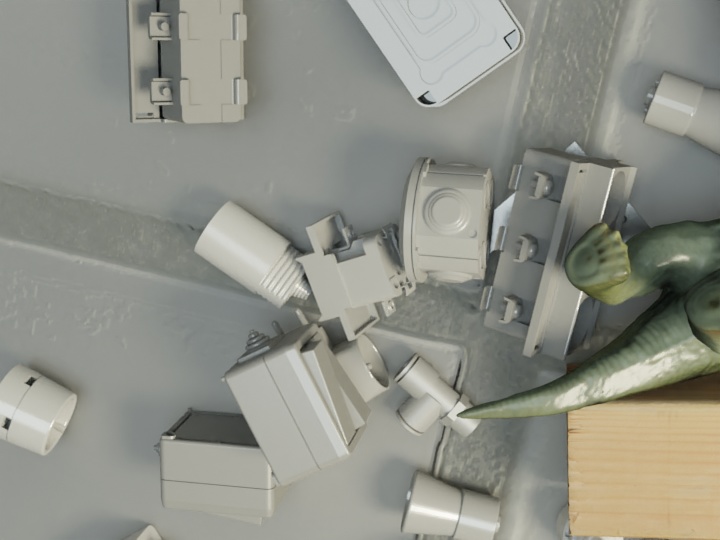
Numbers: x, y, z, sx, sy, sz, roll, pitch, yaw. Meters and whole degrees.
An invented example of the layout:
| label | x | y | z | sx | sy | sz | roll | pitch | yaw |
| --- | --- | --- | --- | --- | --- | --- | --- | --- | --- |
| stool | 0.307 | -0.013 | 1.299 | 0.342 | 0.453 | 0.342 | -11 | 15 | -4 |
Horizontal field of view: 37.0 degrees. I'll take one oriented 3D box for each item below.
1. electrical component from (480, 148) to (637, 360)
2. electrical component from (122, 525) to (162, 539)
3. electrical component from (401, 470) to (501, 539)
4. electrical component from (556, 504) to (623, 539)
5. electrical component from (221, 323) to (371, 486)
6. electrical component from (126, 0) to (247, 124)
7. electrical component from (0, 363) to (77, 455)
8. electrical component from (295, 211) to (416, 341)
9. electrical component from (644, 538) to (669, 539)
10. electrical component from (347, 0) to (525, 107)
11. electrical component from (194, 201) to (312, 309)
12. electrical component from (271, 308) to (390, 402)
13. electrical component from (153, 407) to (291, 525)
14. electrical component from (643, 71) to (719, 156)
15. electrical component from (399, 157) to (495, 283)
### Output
| label | x | y | z | sx | sy | sz | roll | pitch | yaw |
| --- | --- | --- | --- | --- | --- | --- | --- | --- | --- |
| electrical component | 0.124 | -0.013 | 0.682 | 0.063 | 0.079 | 0.121 | 20 | 106 | 29 |
| electrical component | -0.155 | 0.243 | 0.797 | 0.056 | 0.050 | 0.089 | -30 | 95 | 15 |
| electrical component | 0.065 | 0.168 | 0.748 | 0.065 | 0.044 | 0.044 | 14 | 104 | 2 |
| electrical component | 0.155 | 0.178 | 0.717 | 0.040 | 0.078 | 0.040 | 0 | 89 | 2 |
| electrical component | -0.040 | 0.077 | 0.689 | 0.061 | 0.062 | 0.096 | -25 | 95 | 14 |
| electrical component | -0.107 | -0.156 | 0.692 | 0.079 | 0.063 | 0.121 | -6 | 104 | -30 |
| electrical component | -0.239 | 0.103 | 0.782 | 0.047 | 0.055 | 0.055 | 25 | 105 | 0 |
| electrical component | 0.000 | 0.000 | 0.715 | 0.064 | 0.042 | 0.081 | -17 | 99 | 28 |
| electrical component | 0.183 | 0.221 | 0.718 | 0.066 | 0.076 | 0.047 | -18 | 97 | 13 |
| electrical component | 0.043 | -0.166 | 0.672 | 0.078 | 0.057 | 0.113 | -34 | 94 | 15 |
| electrical component | -0.067 | -0.007 | 0.733 | 0.081 | 0.043 | 0.043 | 35 | 105 | 2 |
| electrical component | -0.032 | 0.065 | 0.741 | 0.077 | 0.043 | 0.079 | -30 | 94 | 15 |
| electrical component | -0.099 | 0.138 | 0.759 | 0.096 | 0.061 | 0.061 | 3 | 102 | 10 |
| electrical component | 0.209 | -0.097 | 0.665 | 0.065 | 0.044 | 0.044 | 22 | 105 | 10 |
| electrical component | 0.056 | -0.031 | 0.685 | 0.051 | 0.080 | 0.080 | 5 | 103 | 13 |
